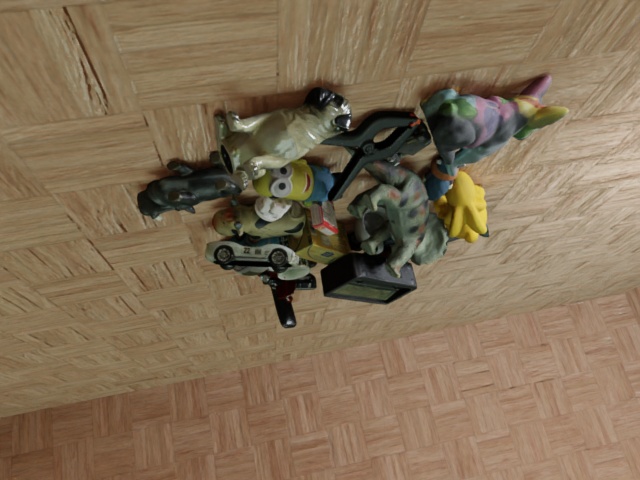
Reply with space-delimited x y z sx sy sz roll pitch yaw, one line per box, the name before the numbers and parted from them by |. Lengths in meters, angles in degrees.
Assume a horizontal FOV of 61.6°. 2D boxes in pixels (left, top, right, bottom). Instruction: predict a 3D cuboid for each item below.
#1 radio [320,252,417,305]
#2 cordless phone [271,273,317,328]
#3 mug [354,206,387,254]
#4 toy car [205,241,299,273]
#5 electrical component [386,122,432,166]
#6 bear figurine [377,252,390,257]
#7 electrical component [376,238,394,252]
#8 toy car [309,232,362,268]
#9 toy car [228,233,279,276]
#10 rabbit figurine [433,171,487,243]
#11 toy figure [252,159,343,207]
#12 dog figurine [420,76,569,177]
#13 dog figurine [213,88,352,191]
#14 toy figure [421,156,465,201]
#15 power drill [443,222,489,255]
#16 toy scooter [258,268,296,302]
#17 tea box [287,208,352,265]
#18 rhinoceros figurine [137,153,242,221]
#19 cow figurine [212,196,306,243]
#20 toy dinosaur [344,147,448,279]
radio | 0.126 0.099 1.340 0.229 0.073 0.131 11 148 -39
cordless phone | -0.070 0.156 1.511 0.146 0.184 0.089 4 149 -36
mug | 0.127 -0.019 1.302 0.081 0.109 0.107 -14 173 -17
toy car | -0.145 0.035 1.155 0.202 0.056 0.073 3 164 1
electrical component | 0.164 -0.175 0.996 0.102 0.045 0.078 -29 152 36
bear figurine | 0.128 0.059 1.480 0.196 0.120 0.131 -7 155 -1
electrical component | 0.172 -0.022 1.350 0.048 0.075 0.119 -6 162 -18
toy car | 0.031 0.022 1.411 0.202 0.053 0.089 -18 169 4
toy car | -0.165 0.032 1.255 0.162 0.103 0.109 -31 151 35
rabbit figurine | 0.319 -0.077 1.229 0.122 0.162 0.173 -6 143 15
toy figure | -0.041 -0.106 1.006 0.180 0.082 0.089 1 162 -40
dog figurine | 0.295 -0.211 0.906 0.219 0.108 0.191 -24 154 15
dog figurine | -0.056 -0.164 0.848 0.190 0.121 0.172 -23 -162 -23
toy figure | 0.253 -0.139 1.125 0.064 0.058 0.154 -13 155 -15
power drill | 0.320 -0.018 1.405 0.207 0.086 0.232 -14 -173 -2
toy scooter | -0.112 0.090 1.388 0.075 0.135 0.183 -21 157 22
tea box | -0.003 -0.004 1.265 0.068 0.098 0.169 -25 154 28
rhinoceros figurine | -0.235 -0.092 0.955 0.190 0.073 0.112 -16 170 2
cow figurine | -0.125 -0.041 1.117 0.195 0.085 0.127 -5 164 -12
toy dinosaur | 0.168 -0.067 1.122 0.192 0.131 0.404 -39 136 -22
